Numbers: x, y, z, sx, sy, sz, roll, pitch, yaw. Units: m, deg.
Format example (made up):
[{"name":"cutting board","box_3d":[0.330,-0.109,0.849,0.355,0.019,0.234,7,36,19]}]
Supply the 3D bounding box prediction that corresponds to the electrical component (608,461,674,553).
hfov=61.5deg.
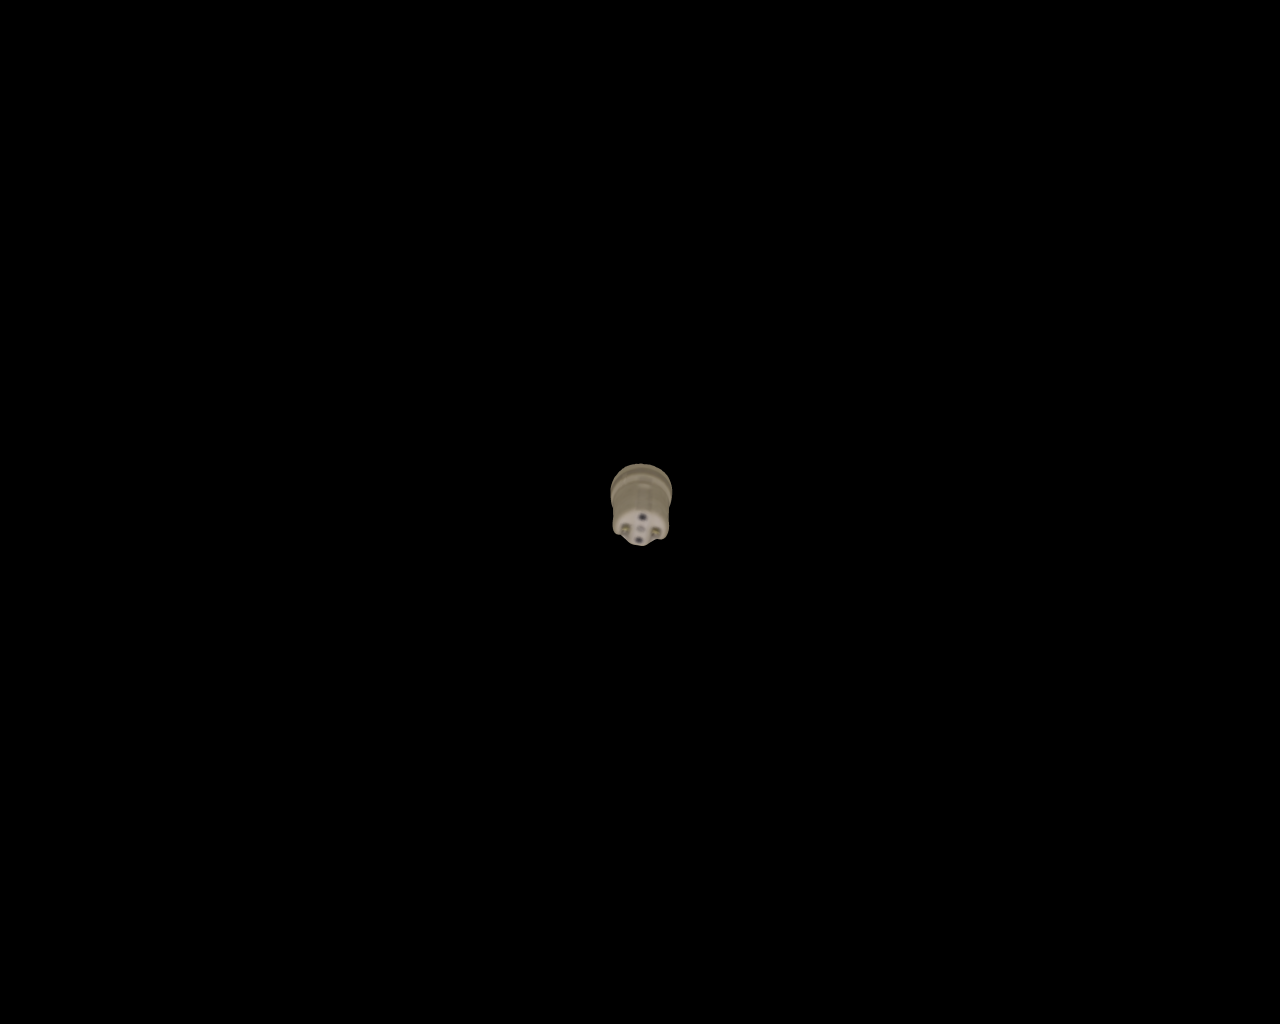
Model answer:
[{"name":"electrical component","box_3d":[0.001,-0.003,0.650,0.040,0.040,0.046,0,34,0]}]
